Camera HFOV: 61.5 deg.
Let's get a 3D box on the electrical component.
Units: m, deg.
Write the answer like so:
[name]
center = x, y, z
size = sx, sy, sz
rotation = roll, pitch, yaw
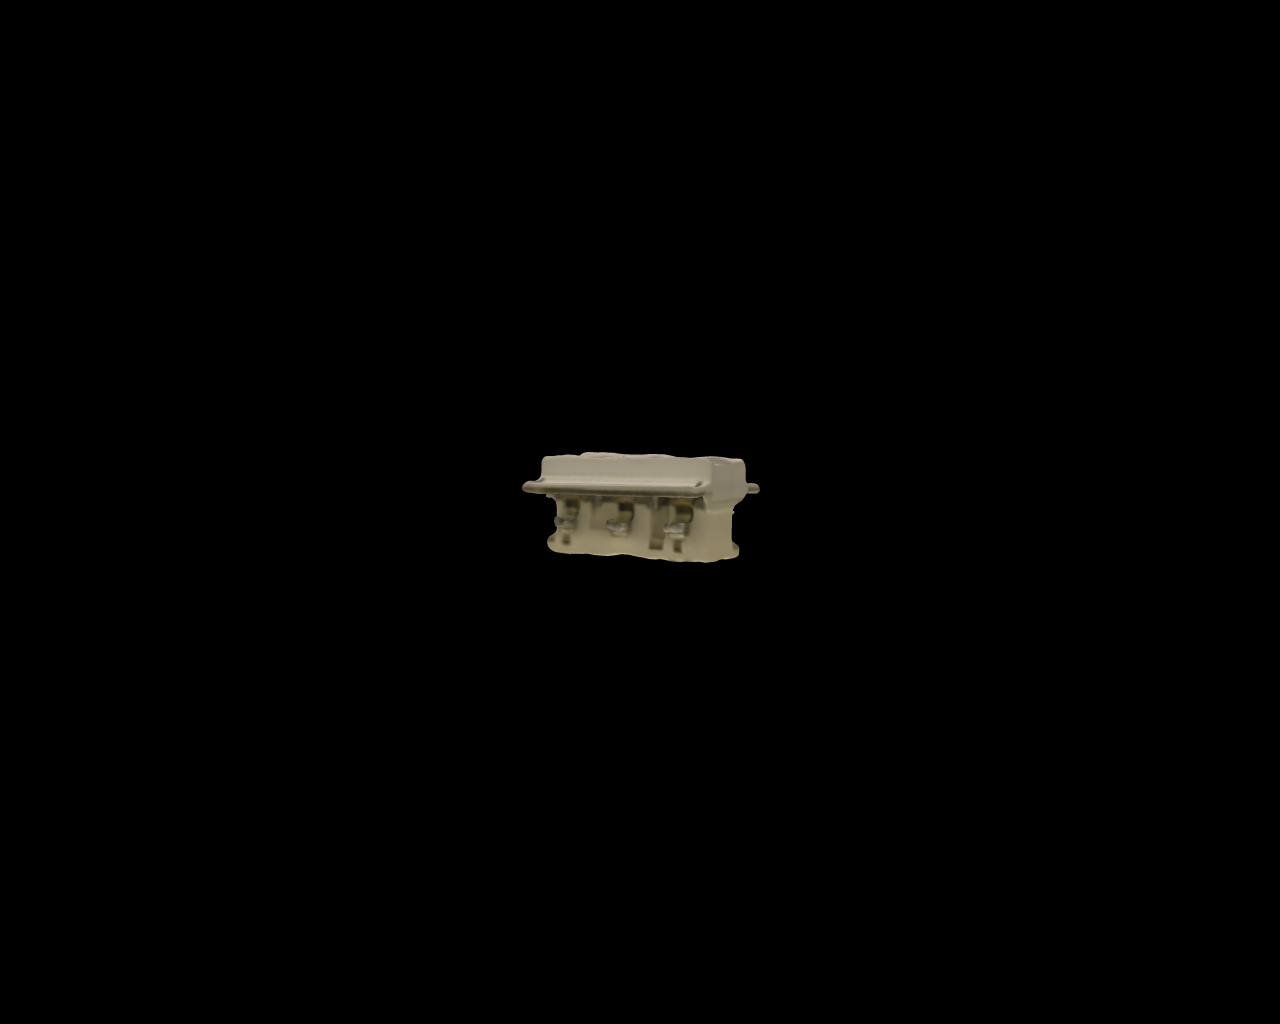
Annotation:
[electrical component]
center = 0.001, -0.003, 0.650
size = 0.121, 0.063, 0.079
rotation = 4, 6, 33
